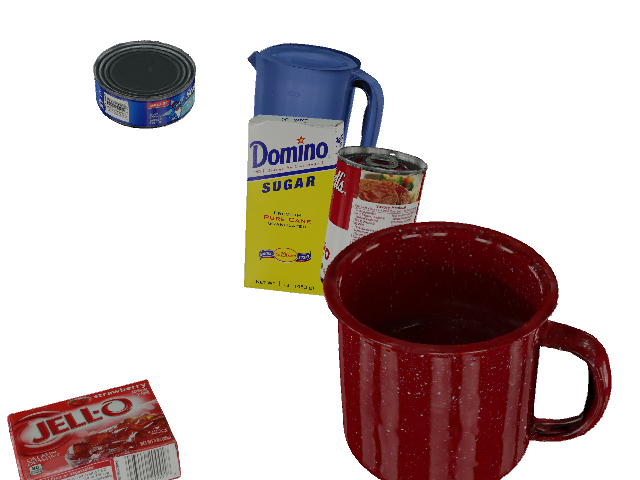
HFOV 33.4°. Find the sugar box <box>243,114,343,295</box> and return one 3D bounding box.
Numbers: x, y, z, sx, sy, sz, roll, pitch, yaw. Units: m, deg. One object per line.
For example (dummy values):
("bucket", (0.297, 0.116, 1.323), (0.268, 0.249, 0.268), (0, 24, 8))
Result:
("sugar box", (-0.028, -0.036, 1.088), (0.093, 0.176, 0.048), (5, 16, 13))

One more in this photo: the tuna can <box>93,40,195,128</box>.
("tuna can", (-0.149, -0.133, 0.909), (0.086, 0.034, 0.086), (3, 43, -3))

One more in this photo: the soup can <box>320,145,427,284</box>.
("soup can", (0.039, -0.014, 0.807), (0.068, 0.102, 0.068), (8, 18, -3))

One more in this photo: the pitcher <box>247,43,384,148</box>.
("pitcher", (-0.018, -0.123, 1.373), (0.144, 0.243, 0.149), (-3, 24, -22))

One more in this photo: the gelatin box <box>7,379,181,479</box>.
("gelatin box", (-0.135, 0.120, 0.631), (0.089, 0.030, 0.073), (-12, 26, -18))

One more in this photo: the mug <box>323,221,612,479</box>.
("mug", (0.060, 0.052, 0.441), (0.117, 0.081, 0.093), (9, 33, 18))
